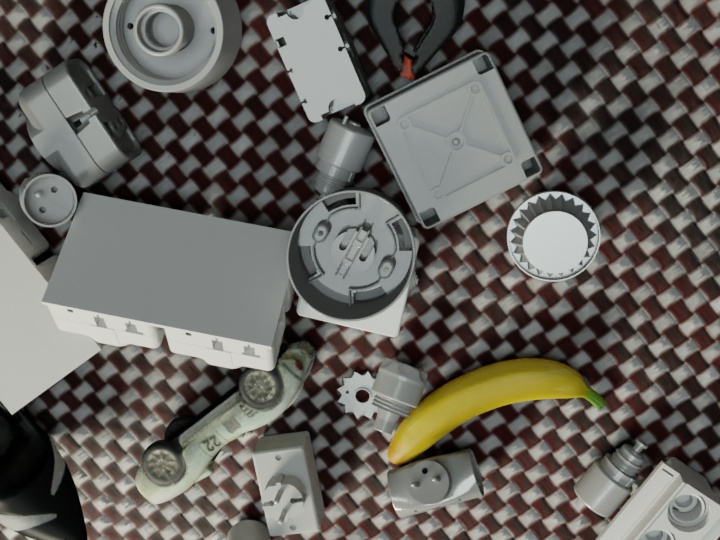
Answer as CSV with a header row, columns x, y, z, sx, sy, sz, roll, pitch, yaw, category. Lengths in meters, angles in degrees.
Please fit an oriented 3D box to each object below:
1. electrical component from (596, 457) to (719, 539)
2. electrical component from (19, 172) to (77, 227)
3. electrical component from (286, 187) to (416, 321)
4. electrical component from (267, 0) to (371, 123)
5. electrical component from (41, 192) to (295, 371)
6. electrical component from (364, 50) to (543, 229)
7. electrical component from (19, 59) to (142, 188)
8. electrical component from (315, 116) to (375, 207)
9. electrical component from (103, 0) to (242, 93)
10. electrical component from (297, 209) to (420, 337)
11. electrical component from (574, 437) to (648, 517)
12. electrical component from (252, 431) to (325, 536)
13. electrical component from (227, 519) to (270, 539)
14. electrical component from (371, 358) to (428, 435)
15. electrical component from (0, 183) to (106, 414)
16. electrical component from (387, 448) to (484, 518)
x,y,z,sx,sy,sz,roll,pitch,yaw,category
0.255,0.227,0.932,0.079,0.063,0.121,34,106,-3,electrical component
-0.265,-0.061,0.908,0.043,0.081,0.043,-3,98,-20,electrical component
-0.005,-0.015,0.844,0.099,0.064,0.099,1,104,6,electrical component
-0.031,-0.171,0.864,0.050,0.055,0.089,-22,101,11,electrical component
-0.151,0.012,0.893,0.186,0.060,0.105,11,61,4,electrical component
0.074,-0.105,0.862,0.109,0.056,0.108,-26,101,3,electrical component
-0.237,-0.120,0.901,0.059,0.053,0.095,-30,99,13,electrical component
-0.017,-0.090,0.891,0.040,0.040,0.078,24,106,0,electrical component
-0.154,-0.195,0.868,0.108,0.060,0.108,2,105,6,electrical component
0.000,0.000,0.908,0.100,0.048,0.099,13,106,3,electrical component
0.221,0.179,0.935,0.040,0.040,0.078,35,105,-3,electrical component
-0.066,0.197,0.953,0.047,0.075,0.083,-8,103,8,electrical component
-0.101,0.261,0.976,0.040,0.078,0.040,-2,114,-5,electrical component
0.030,0.111,0.931,0.043,0.043,0.062,21,86,1,electrical component
-0.314,0.016,0.941,0.105,0.060,0.186,-35,98,13,electrical component
0.063,0.185,0.936,0.077,0.079,0.043,-17,74,10,electrical component
